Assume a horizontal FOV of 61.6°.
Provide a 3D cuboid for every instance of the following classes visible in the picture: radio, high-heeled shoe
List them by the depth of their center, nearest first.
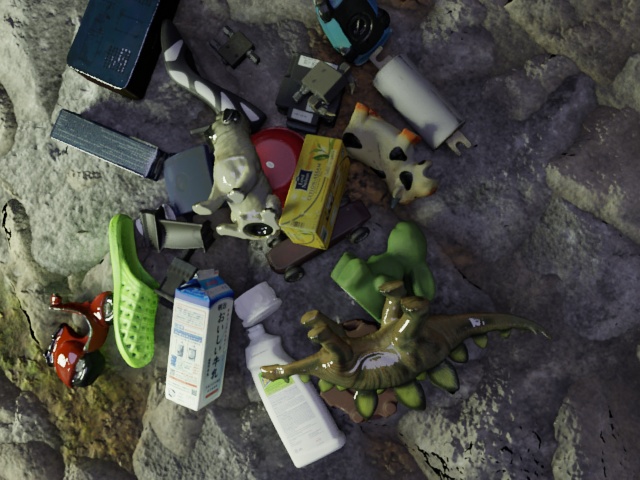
[{"bbox_3d":[-0.195,-0.300,0.979,0.145,0.086,0.248,-17,91,-1],"label":"high-heeled shoe"},{"bbox_3d":[-0.363,-0.389,0.994,0.131,0.073,0.229,20,87,5],"label":"radio"}]

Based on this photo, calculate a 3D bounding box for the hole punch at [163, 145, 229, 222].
[{"bbox_3d":[-0.225,-0.104,0.967,0.116,0.092,0.142,-15,90,6],"label":"hole punch"}]

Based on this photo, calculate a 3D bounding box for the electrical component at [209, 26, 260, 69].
[{"bbox_3d":[-0.158,-0.353,1.005,0.094,0.021,0.063,44,90,3],"label":"electrical component"}]

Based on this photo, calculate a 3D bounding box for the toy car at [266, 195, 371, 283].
[{"bbox_3d":[-0.002,-0.003,0.966,0.202,0.053,0.089,-31,66,0],"label":"toy car"}]

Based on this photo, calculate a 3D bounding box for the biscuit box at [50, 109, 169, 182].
[{"bbox_3d":[-0.388,-0.175,0.991,0.203,0.059,0.062,24,90,3],"label":"biscuit box"}]

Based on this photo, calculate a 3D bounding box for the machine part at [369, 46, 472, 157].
[{"bbox_3d":[0.175,-0.244,0.955,0.079,0.079,0.243,-42,87,1],"label":"machine part"}]

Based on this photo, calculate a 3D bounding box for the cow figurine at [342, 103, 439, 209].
[{"bbox_3d":[0.122,-0.140,0.945,0.195,0.085,0.127,35,108,12],"label":"cow figurine"}]

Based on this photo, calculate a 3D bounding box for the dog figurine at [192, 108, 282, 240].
[{"bbox_3d":[-0.122,-0.111,0.912,0.121,0.172,0.190,-10,57,20],"label":"dog figurine"}]

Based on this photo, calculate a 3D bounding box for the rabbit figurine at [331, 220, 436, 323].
[{"bbox_3d":[0.128,0.050,0.924,0.159,0.121,0.170,42,87,-2],"label":"rabbit figurine"}]

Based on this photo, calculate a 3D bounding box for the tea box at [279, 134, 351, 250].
[{"bbox_3d":[-0.005,-0.080,0.914,0.068,0.098,0.169,11,72,16],"label":"tea box"}]

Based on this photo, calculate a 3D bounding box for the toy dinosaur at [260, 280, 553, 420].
[{"bbox_3d":[0.135,0.168,0.854,0.472,0.105,0.198,-15,113,3],"label":"toy dinosaur"}]

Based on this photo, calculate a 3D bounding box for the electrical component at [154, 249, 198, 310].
[{"bbox_3d":[-0.243,0.065,0.964,0.048,0.074,0.119,26,62,7],"label":"electrical component"}]

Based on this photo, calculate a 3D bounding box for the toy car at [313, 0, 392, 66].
[{"bbox_3d":[0.044,-0.397,0.953,0.109,0.161,0.103,-46,42,7],"label":"toy car"}]

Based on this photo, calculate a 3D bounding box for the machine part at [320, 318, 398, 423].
[{"bbox_3d":[0.077,0.229,0.950,0.179,0.056,0.179,0,86,3],"label":"machine part"}]

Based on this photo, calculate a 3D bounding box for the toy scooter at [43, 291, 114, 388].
[{"bbox_3d":[-0.442,0.166,0.972,0.135,0.075,0.183,22,86,4],"label":"toy scooter"}]

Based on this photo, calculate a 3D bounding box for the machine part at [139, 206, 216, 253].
[{"bbox_3d":[-0.255,-0.015,0.947,0.139,0.039,0.084,8,106,13],"label":"machine part"}]

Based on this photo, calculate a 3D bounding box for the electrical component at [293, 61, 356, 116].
[{"bbox_3d":[0.013,-0.262,0.927,0.078,0.045,0.102,36,86,32],"label":"electrical component"}]

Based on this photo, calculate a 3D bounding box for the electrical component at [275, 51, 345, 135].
[{"bbox_3d":[-0.016,-0.261,0.976,0.115,0.058,0.134,18,89,5],"label":"electrical component"}]
